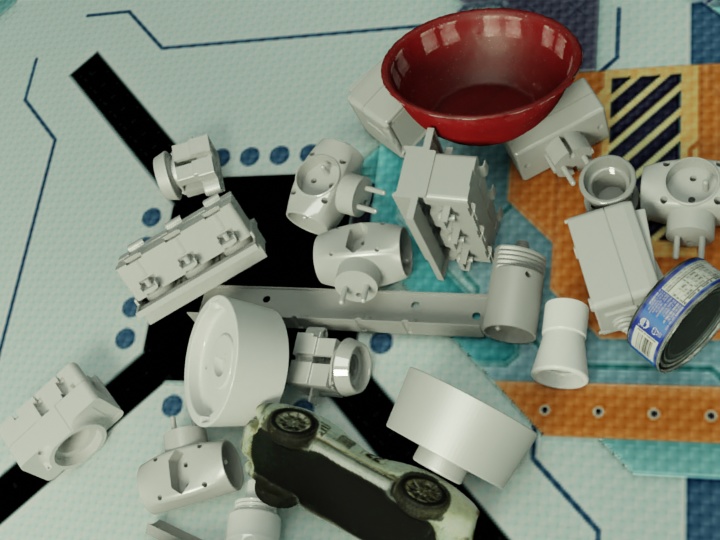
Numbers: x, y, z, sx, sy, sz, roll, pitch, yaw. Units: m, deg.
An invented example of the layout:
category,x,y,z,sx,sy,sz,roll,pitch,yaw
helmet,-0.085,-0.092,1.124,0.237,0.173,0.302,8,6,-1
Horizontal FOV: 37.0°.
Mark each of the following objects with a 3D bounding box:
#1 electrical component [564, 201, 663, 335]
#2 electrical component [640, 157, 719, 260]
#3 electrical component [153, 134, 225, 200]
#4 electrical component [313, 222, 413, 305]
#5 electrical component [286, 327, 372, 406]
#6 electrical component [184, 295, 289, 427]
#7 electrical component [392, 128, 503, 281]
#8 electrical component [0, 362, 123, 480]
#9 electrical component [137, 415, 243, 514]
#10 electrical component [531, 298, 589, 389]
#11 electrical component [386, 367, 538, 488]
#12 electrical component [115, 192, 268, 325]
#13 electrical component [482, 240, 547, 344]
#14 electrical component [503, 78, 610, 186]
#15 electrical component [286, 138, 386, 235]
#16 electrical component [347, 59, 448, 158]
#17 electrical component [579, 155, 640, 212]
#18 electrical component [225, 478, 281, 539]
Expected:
category,x,y,z,sx,sy,sz,roll,pitch,yaw
electrical component,0.204,0.003,0.835,0.061,0.061,0.096,-17,62,12
electrical component,0.261,-0.044,0.847,0.077,0.044,0.079,2,68,20
electrical component,-0.163,-0.094,1.019,0.055,0.048,0.066,-16,62,4
electrical component,0.000,0.000,0.911,0.077,0.043,0.079,-5,42,18
electrical component,-0.024,0.080,0.891,0.055,0.048,0.066,1,67,28
electrical component,-0.097,0.078,0.890,0.108,0.060,0.108,-27,58,55
electrical component,0.074,-0.049,0.870,0.063,0.121,0.078,7,69,19
electrical component,-0.261,0.136,0.945,0.089,0.050,0.055,-43,60,-3
electrical component,-0.144,0.156,0.899,0.077,0.043,0.079,-18,62,11
electrical component,0.159,0.055,0.840,0.044,0.044,0.065,1,63,20
electrical component,0.071,0.124,0.804,0.108,0.108,0.060,25,83,27
electrical component,-0.151,-0.013,0.960,0.121,0.063,0.078,-30,20,4
electrical component,0.126,0.014,0.868,0.043,0.043,0.081,3,68,21
electrical component,0.171,-0.104,0.904,0.083,0.047,0.075,-28,61,6
electrical component,-0.015,-0.070,0.956,0.079,0.044,0.077,17,73,25
electrical component,0.042,-0.162,0.967,0.096,0.061,0.061,-47,61,-5
electrical component,0.203,-0.061,0.868,0.045,0.055,0.045,-8,65,16
electrical component,-0.084,0.198,0.859,0.043,0.043,0.062,-7,57,16
